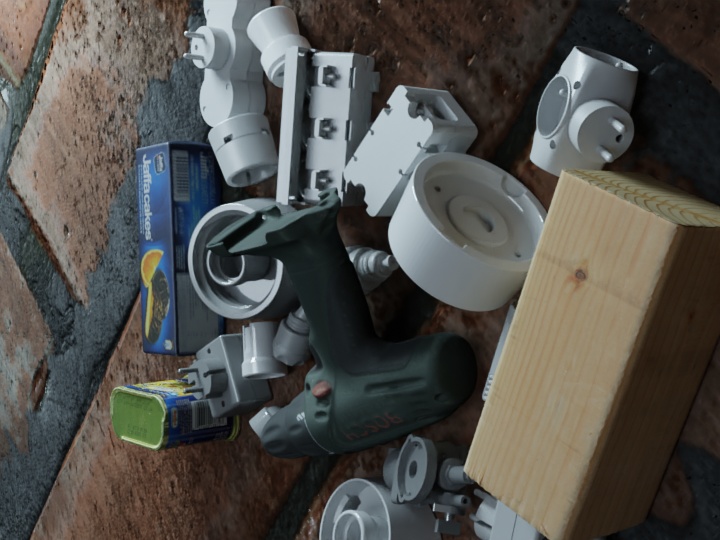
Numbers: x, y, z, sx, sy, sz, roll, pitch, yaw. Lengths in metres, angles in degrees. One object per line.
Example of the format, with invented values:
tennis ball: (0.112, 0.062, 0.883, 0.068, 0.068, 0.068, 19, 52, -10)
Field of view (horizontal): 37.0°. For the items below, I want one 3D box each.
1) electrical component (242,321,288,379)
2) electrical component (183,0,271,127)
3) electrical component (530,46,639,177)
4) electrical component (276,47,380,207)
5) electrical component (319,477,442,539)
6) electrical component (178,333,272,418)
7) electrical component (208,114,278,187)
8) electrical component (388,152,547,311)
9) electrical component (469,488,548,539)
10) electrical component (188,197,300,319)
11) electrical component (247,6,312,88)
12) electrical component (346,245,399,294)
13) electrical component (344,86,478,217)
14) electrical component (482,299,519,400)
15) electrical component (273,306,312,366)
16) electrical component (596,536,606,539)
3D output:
electrical component: (-0.086, 0.071, 0.955, 0.040, 0.040, 0.046, -19, 72, 47)
electrical component: (-0.126, -0.197, 0.960, 0.052, 0.074, 0.138, 10, 99, 47)
electrical component: (0.146, -0.092, 0.674, 0.079, 0.044, 0.077, -112, 38, -61)
electrical component: (-0.025, -0.112, 0.859, 0.063, 0.079, 0.121, 8, 98, 25)
electrical component: (0.015, 0.213, 0.848, 0.099, 0.064, 0.099, -21, 62, 48)
electrical component: (-0.130, 0.097, 0.975, 0.047, 0.077, 0.065, -34, 67, 43)
electrical component: (-0.101, -0.105, 0.953, 0.055, 0.055, 0.047, -32, 72, 44)
electrical component: (0.071, -0.021, 0.730, 0.108, 0.108, 0.060, 59, 136, 28)
electrical component: (0.105, 0.176, 0.742, 0.076, 0.047, 0.083, 22, 108, 45)
electrical component: (-0.098, -0.008, 0.924, 0.108, 0.060, 0.108, 3, 96, 28)
electrical component: (-0.066, -0.189, 0.916, 0.045, 0.045, 0.055, -45, 61, 39)
electrical component: (0.000, 0.000, 0.855, 0.078, 0.040, 0.040, -13, 82, 47)
electrical component: (0.040, -0.086, 0.796, 0.089, 0.056, 0.050, -55, 54, 34)
electrical component: (0.112, 0.065, 0.732, 0.043, 0.043, 0.081, 32, 114, 43)
electrical component: (-0.052, 0.050, 0.919, 0.035, 0.035, 0.061, 40, 118, 39)
electrical component: (0.149, 0.181, 0.703, 0.035, 0.035, 0.061, -12, 81, 47)
